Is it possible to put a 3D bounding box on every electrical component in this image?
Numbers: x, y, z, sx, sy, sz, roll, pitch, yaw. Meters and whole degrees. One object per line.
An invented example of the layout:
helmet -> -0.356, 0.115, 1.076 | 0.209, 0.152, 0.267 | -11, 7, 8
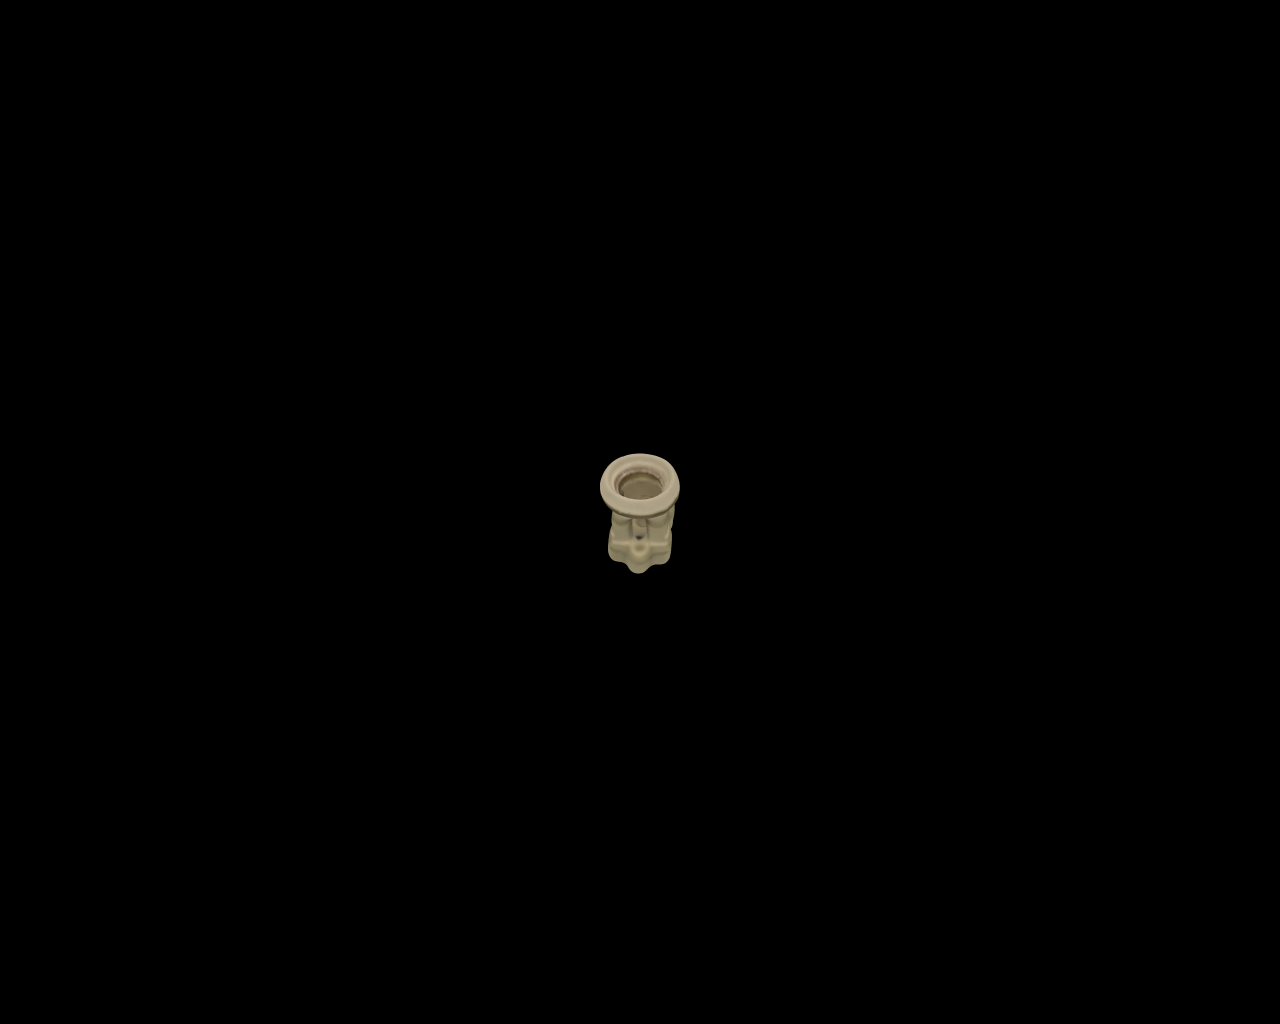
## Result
electrical component -> 0.001, -0.003, 0.650 | 0.048, 0.066, 0.055 | 2, -43, 2
